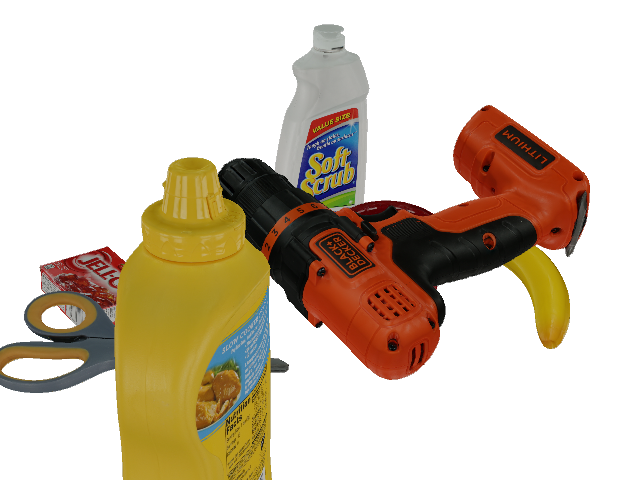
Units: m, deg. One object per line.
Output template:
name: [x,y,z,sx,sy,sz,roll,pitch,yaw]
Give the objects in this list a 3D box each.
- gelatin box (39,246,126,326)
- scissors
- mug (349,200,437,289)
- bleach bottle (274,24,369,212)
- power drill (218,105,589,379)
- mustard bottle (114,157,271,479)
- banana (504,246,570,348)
gelatin box: [-0.205,0.044,0.982,0.073,0.030,0.089,-18,39,-36]
scissors: [-0.126,0.066,0.743,0.201,0.016,0.096,-6,43,-3]
mug: [0.046,0.032,0.850,0.093,0.081,0.117,27,44,31]
bleach bottle: [-0.004,-0.091,1.075,0.102,0.251,0.068,-5,28,-14]
power drill: [0.051,-0.016,0.642,0.187,0.057,0.185,-27,52,-25]
mustard bottle: [-0.052,0.057,0.452,0.058,0.192,0.096,11,27,17]
banana: [0.214,0.042,1.109,0.069,0.037,0.198,-32,38,-3]
